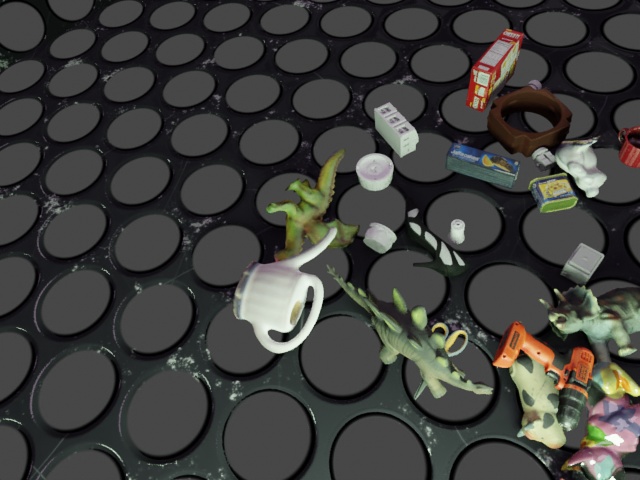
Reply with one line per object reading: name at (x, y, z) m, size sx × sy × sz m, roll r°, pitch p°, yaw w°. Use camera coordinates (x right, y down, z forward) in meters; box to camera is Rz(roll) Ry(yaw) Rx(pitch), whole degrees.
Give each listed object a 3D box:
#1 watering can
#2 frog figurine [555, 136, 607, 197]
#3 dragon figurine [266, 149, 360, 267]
watering can at (-0.091, 0.107, 1.314) m, size 0.225 × 0.102 × 0.353 m, roll 12°, pitch 68°, yaw 17°
frog figurine at (0.713, -0.197, 1.409) m, size 0.122 × 0.158 × 0.139 m, roll -2°, pitch 12°, yaw 27°
dragon figurine at (0.004, -0.073, 1.455) m, size 0.244 × 0.120 × 0.415 m, roll 43°, pitch 72°, yaw 12°
